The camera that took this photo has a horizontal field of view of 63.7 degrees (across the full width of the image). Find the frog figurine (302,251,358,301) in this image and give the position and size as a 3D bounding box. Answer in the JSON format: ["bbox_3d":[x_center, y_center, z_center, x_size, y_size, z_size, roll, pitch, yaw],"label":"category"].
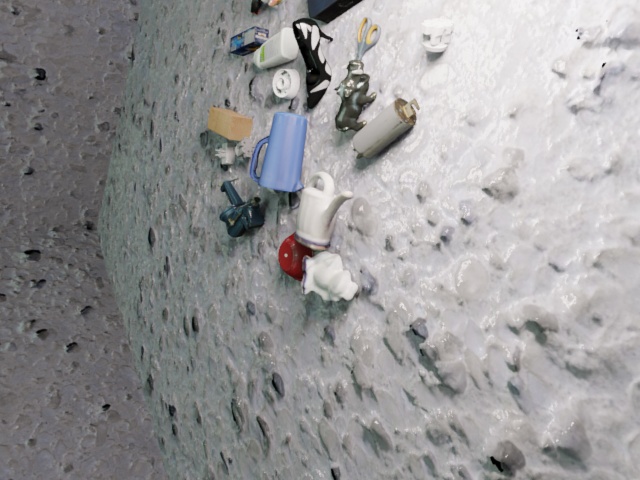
[{"bbox_3d":[0.036,0.106,1.446,0.160,0.122,0.138,10,88,18],"label":"frog figurine"}]

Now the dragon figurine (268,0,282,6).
[{"bbox_3d":[-0.123,-0.967,1.705,0.241,0.122,0.414,-16,66,61],"label":"dragon figurine"}]

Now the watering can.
[{"bbox_3d":[0.004,-0.073,1.442,0.351,0.104,0.222,-140,59,-68],"label":"watering can"}]
